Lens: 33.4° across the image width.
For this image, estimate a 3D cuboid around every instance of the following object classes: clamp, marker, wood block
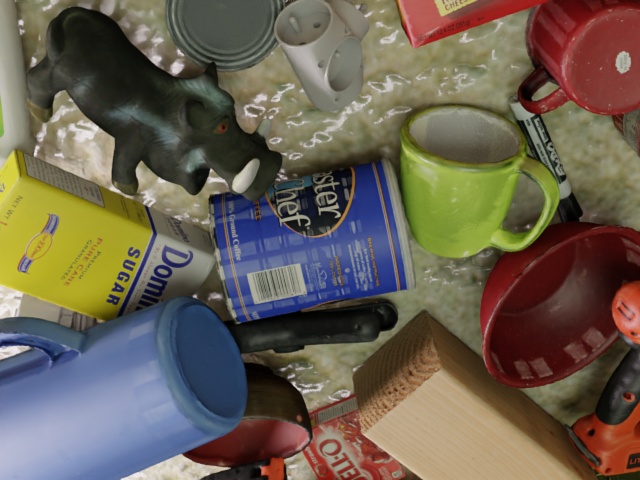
[{"bbox_3d":[-0.018,0.072,0.867,0.172,0.120,0.039,-5,84,20],"label":"clamp"},{"bbox_3d":[-0.081,0.263,0.957,0.164,0.036,0.210,31,127,-21],"label":"clamp"},{"bbox_3d":[0.180,-0.062,0.841,0.020,0.020,0.121,-26,116,9],"label":"marker"},{"bbox_3d":[0.135,0.168,0.915,0.206,0.090,0.091,39,108,-21],"label":"wood block"}]

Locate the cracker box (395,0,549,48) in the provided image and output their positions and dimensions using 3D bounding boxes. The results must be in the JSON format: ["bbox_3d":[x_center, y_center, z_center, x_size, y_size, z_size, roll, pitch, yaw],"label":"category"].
[{"bbox_3d":[0.106,-0.257,0.708,0.164,0.072,0.213,-18,116,5],"label":"cracker box"}]

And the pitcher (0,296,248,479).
[{"bbox_3d":[-0.187,0.124,0.816,0.243,0.149,0.145,-23,76,23],"label":"pitcher"}]

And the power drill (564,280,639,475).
[{"bbox_3d":[0.299,0.107,0.899,0.184,0.057,0.188,-1,122,-27],"label":"power drill"}]

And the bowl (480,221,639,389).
[{"bbox_3d":[0.186,0.041,0.855,0.162,0.055,0.162,-17,132,-20],"label":"bowl"}]

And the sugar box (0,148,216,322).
[{"bbox_3d":[-0.174,0.008,0.810,0.176,0.048,0.093,25,114,-33],"label":"sugar box"}]

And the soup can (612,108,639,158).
[{"bbox_3d":[0.264,-0.081,0.790,0.068,0.102,0.068,-2,117,-3],"label":"soup can"}]

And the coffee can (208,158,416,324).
[{"bbox_3d":[-0.005,0.001,0.813,0.140,0.103,0.103,-12,117,2],"label":"coffee can"}]

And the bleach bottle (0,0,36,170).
[{"bbox_3d":[-0.262,-0.124,0.757,0.102,0.068,0.251,-2,119,-2],"label":"bleach bottle"}]

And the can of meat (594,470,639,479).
[{"bbox_3d":[0.291,0.246,0.983,0.102,0.057,0.084,-29,118,11],"label":"can of meat"}]

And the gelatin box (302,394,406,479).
[{"bbox_3d":[0.026,0.186,0.949,0.073,0.030,0.089,-23,116,8],"label":"gelatin box"}]

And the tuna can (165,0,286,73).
[{"bbox_3d":[-0.067,-0.166,0.763,0.086,0.034,0.086,-1,117,-3],"label":"tuna can"}]

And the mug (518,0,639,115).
[{"bbox_3d":[0.194,-0.133,0.771,0.117,0.081,0.093,-36,114,14],"label":"mug"}]
